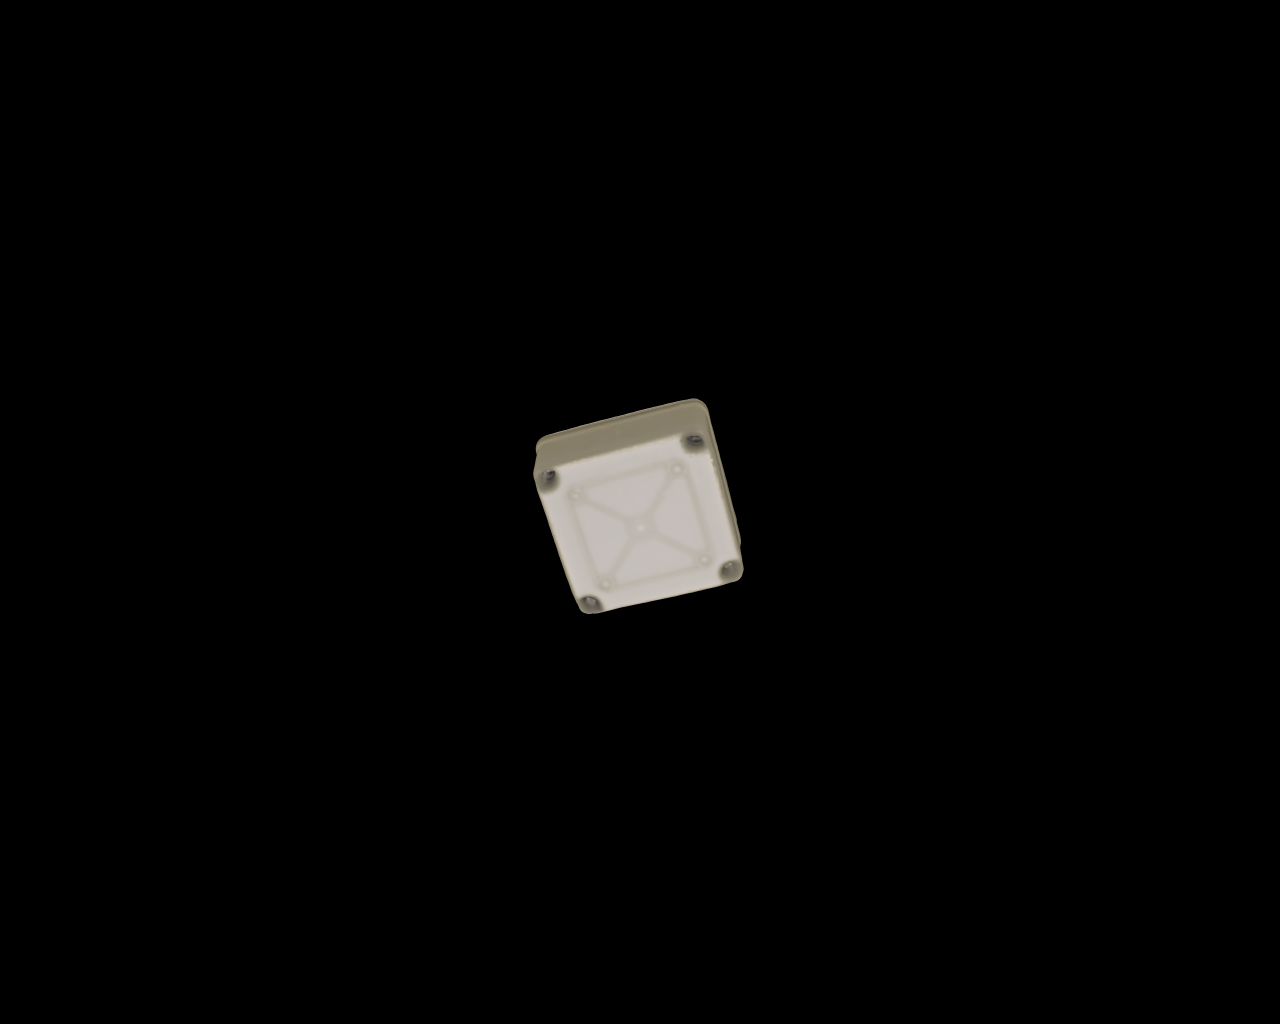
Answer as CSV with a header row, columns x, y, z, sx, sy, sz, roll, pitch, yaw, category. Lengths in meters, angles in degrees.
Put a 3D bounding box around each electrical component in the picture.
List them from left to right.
x,y,z,sx,sy,sz,roll,pitch,yaw,category
0.001,-0.003,0.650,0.109,0.108,0.056,-14,26,7,electrical component
